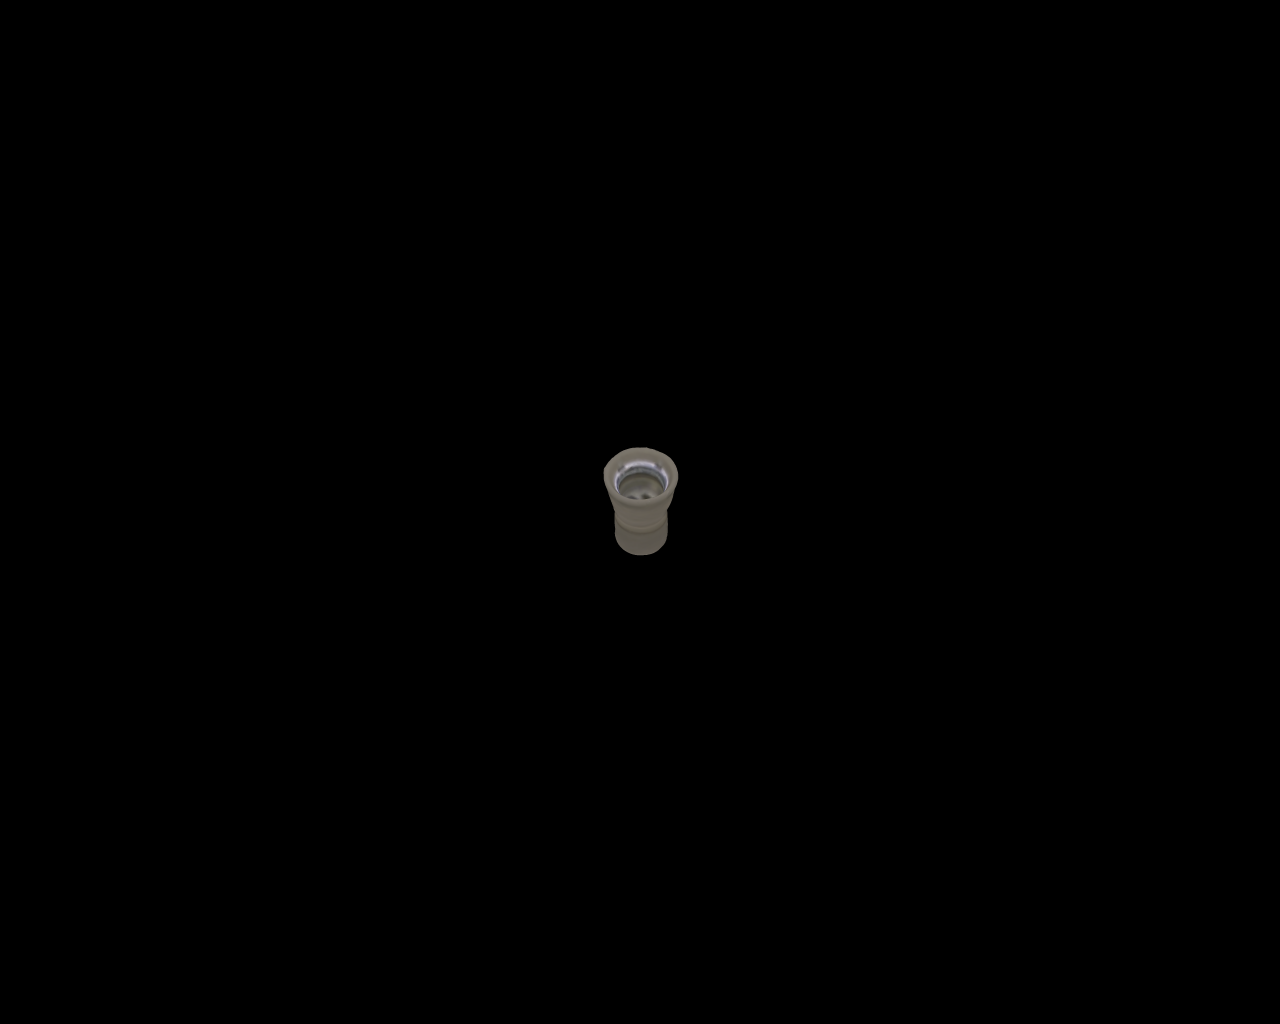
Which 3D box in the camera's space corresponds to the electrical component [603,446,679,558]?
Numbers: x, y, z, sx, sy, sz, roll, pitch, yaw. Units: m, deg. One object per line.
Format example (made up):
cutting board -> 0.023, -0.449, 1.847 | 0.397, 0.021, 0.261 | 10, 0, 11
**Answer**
electrical component -> 0.001, -0.003, 0.650 | 0.044, 0.044, 0.065 | 0, -38, 0
